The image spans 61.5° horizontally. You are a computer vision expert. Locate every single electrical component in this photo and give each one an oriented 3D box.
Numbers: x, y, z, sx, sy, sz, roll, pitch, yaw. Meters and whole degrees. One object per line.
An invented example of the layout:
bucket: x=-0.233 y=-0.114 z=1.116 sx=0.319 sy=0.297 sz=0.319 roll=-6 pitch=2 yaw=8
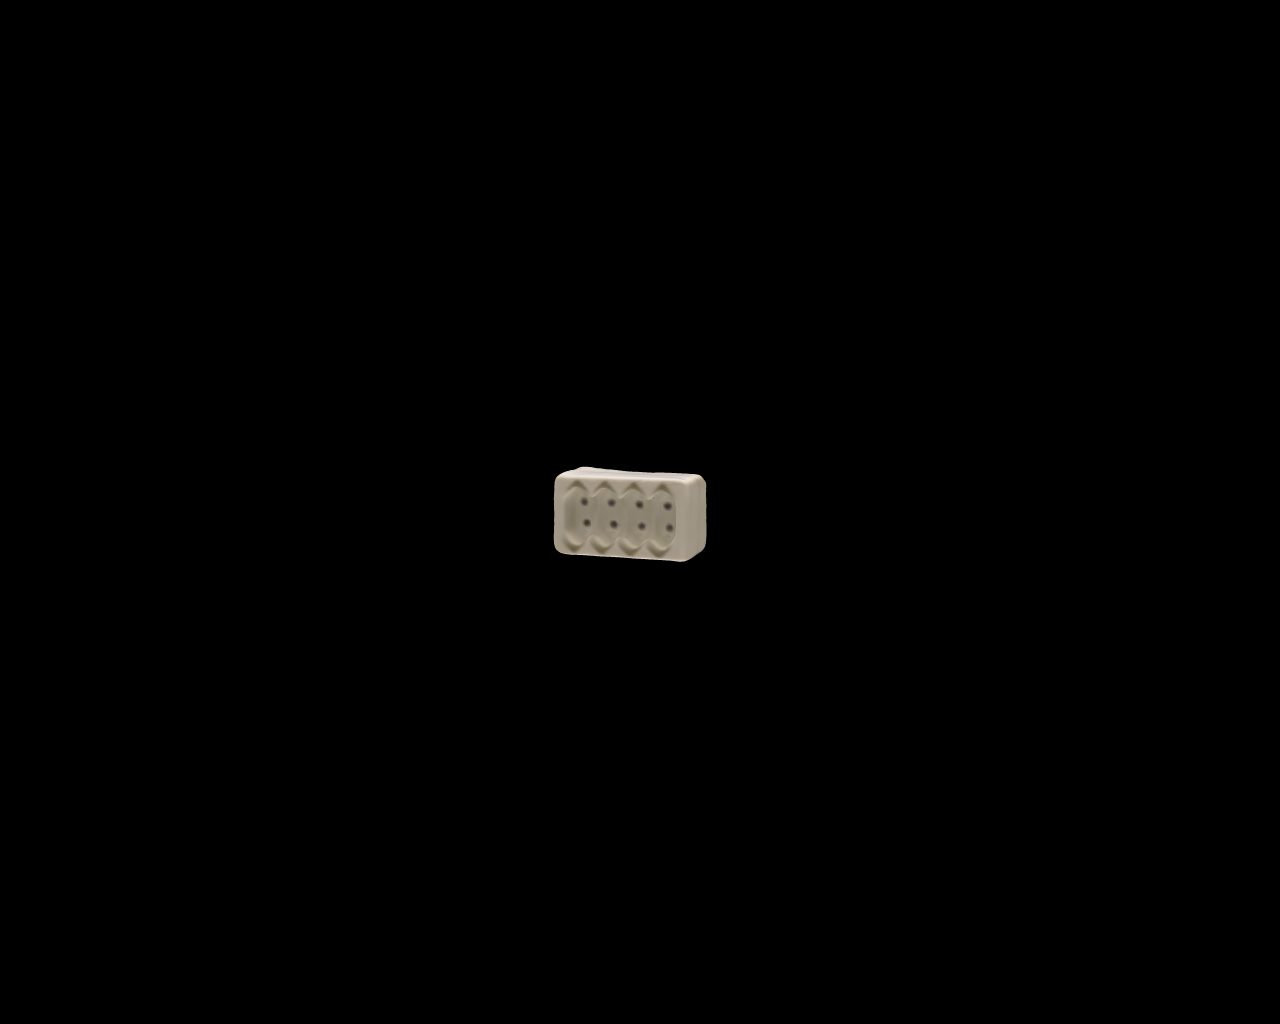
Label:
electrical component: x=0.001 y=-0.003 z=0.650 sx=0.083 sy=0.047 sz=0.076 roll=4 pitch=12 yaw=20
